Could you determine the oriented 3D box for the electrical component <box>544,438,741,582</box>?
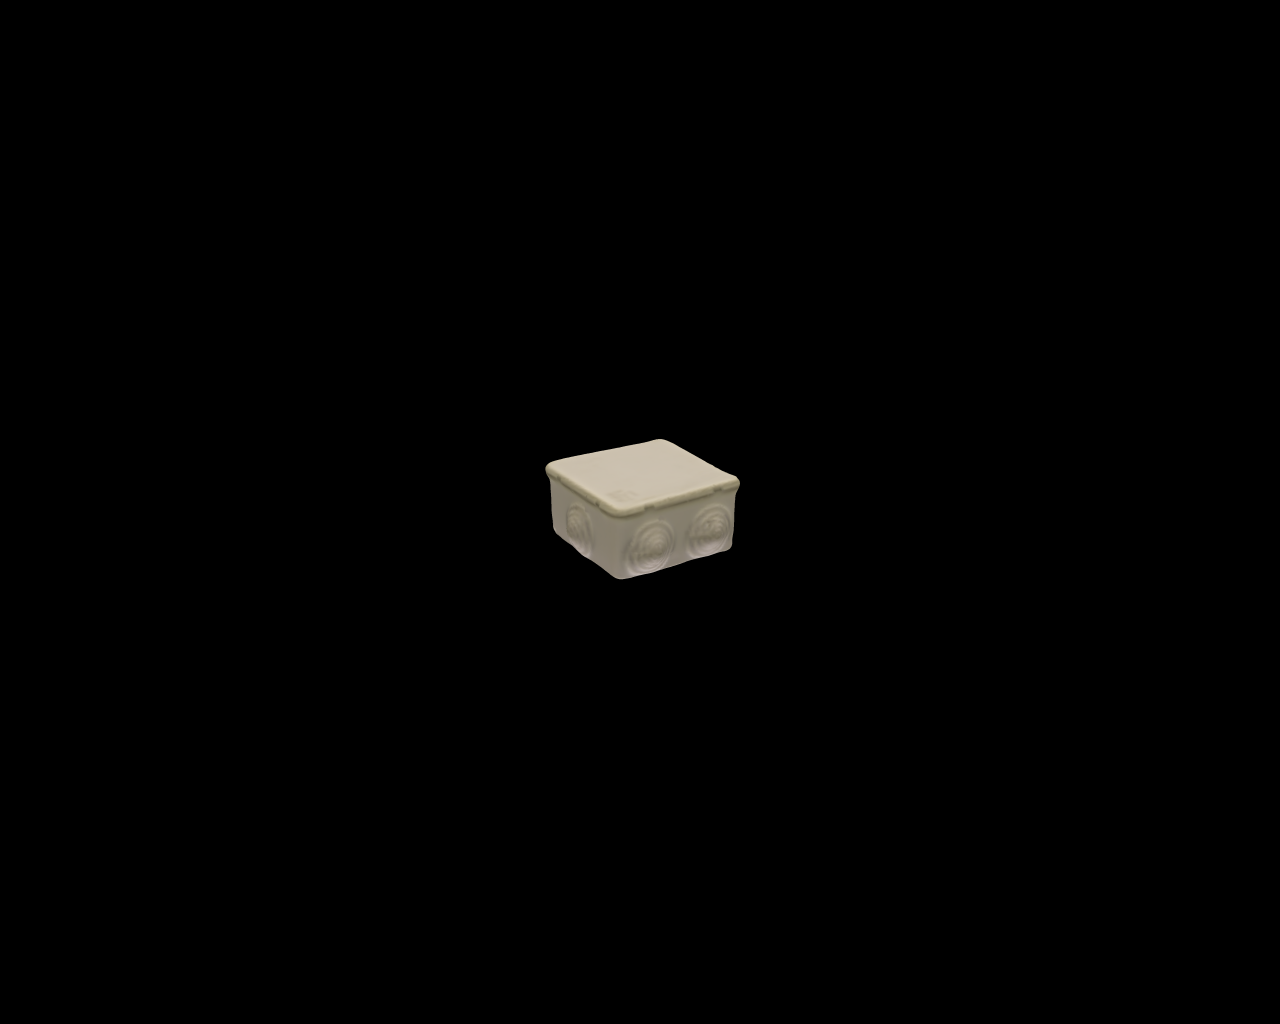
[{"bbox_3d":[0.001,-0.003,0.650,0.100,0.048,0.100,-14,27,-29],"label":"electrical component"}]
